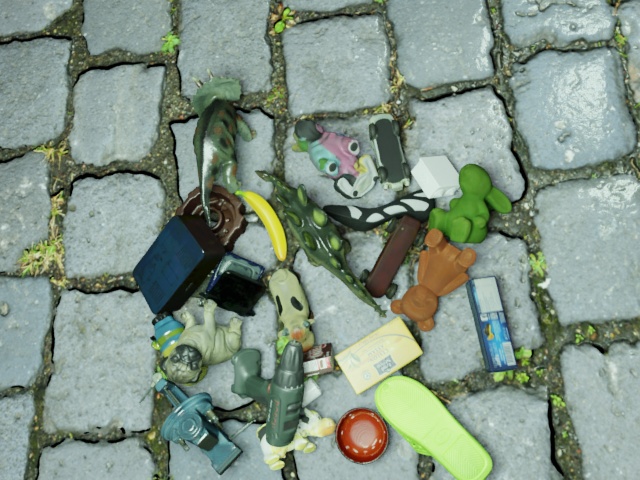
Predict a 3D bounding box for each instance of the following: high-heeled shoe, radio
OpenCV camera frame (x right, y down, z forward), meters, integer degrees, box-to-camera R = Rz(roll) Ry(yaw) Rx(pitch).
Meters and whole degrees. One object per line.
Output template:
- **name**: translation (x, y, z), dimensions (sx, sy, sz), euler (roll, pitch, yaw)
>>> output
- **high-heeled shoe**: translation (0.141, -0.087, 1.261), dimensions (0.249, 0.086, 0.145), euler (19, 74, 7)
- **radio**: translation (-0.328, 0.053, 1.227), dimensions (0.229, 0.073, 0.131), euler (-46, 69, 26)

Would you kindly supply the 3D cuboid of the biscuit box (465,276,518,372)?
- **biscuit box**: translation (0.371, 0.183, 1.167), dimensions (0.059, 0.062, 0.202), euler (-10, 74, 3)

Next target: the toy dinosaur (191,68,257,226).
- **toy dinosaur**: translation (-0.246, -0.243, 1.263), dimensions (0.131, 0.192, 0.405), euler (-12, 49, 13)

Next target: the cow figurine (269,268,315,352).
- **cow figurine**: translation (-0.058, 0.154, 1.193), dimensions (0.085, 0.127, 0.195), euler (-20, 71, 4)

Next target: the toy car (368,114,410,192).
- **toy car**: translation (0.167, -0.212, 1.303), dimensions (0.074, 0.056, 0.201), euler (-10, 75, -2)

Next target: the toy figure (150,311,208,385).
- **toy figure**: translation (-0.324, 0.247, 1.218), dimensions (0.082, 0.089, 0.180), euler (-37, 77, 11)

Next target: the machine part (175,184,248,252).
- **machine part**: translation (-0.265, -0.047, 1.309), dimensions (0.179, 0.056, 0.179), euler (-2, 73, 7)

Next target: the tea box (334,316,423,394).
- **tea box**: translation (0.128, 0.252, 1.175), dimensions (0.170, 0.068, 0.098), euler (-33, 73, -4)

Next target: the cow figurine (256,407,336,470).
- **cow figurine**: translation (-0.052, 0.409, 1.154), dimensions (0.167, 0.068, 0.098), euler (-28, 48, -3)

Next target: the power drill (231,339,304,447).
- **power drill**: translation (-0.104, 0.291, 1.118), dimensions (0.208, 0.086, 0.231), euler (12, 103, 46)

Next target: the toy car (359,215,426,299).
- **toy car**: translation (0.161, 0.039, 1.209), dimensions (0.089, 0.053, 0.202), euler (25, 101, -1)

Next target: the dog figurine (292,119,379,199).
- **dog figurine**: translation (0.022, -0.204, 1.299), dimensions (0.108, 0.191, 0.219), euler (-46, 41, -3)

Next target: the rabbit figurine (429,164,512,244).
- **rabbit figurine**: translation (0.346, -0.080, 1.193), dimensions (0.159, 0.121, 0.170), euler (6, 103, -21)

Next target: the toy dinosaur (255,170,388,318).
- **toy dinosaur**: translation (-0.002, -0.004, 1.193), dimensions (0.105, 0.198, 0.472), euler (-42, 73, -2)

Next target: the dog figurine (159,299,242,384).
- **dog figurine**: translation (-0.244, 0.248, 1.140), dimensions (0.121, 0.172, 0.191), euler (-38, 27, 30)

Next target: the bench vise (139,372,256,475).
- **bench vise**: translation (-0.267, 0.370, 1.127), dimensions (0.241, 0.223, 0.129), euler (38, 84, 27)

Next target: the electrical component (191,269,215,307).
- **electrical component**: translation (-0.275, 0.108, 1.273), dimensions (0.078, 0.045, 0.102), euler (12, 77, 9)

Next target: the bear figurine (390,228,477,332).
- **bear figurine**: translation (0.240, 0.092, 1.170), dimensions (0.120, 0.131, 0.196), euler (35, 83, 20)

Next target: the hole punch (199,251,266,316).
- **hole punch**: translation (-0.193, 0.100, 1.230), dimensions (0.115, 0.142, 0.092), euler (-52, 29, 27)
